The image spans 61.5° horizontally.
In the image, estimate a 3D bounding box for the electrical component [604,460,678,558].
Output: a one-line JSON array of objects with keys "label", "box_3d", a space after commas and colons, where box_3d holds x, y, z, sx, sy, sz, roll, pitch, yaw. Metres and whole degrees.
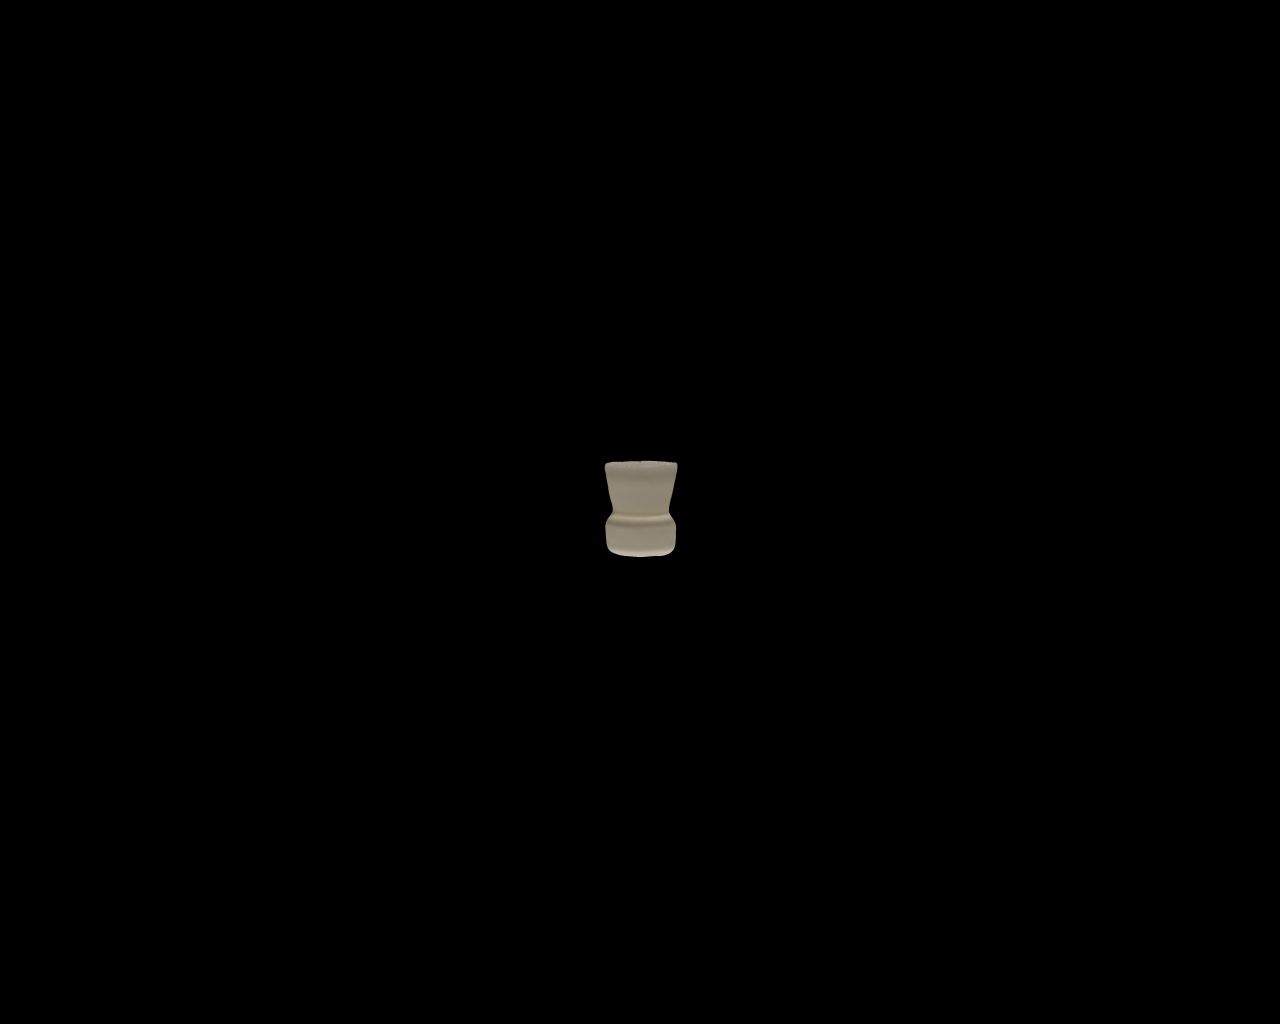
[{"label": "electrical component", "box_3d": [0.001, -0.003, 0.650, 0.045, 0.055, 0.045, 0, 7, 0]}]
